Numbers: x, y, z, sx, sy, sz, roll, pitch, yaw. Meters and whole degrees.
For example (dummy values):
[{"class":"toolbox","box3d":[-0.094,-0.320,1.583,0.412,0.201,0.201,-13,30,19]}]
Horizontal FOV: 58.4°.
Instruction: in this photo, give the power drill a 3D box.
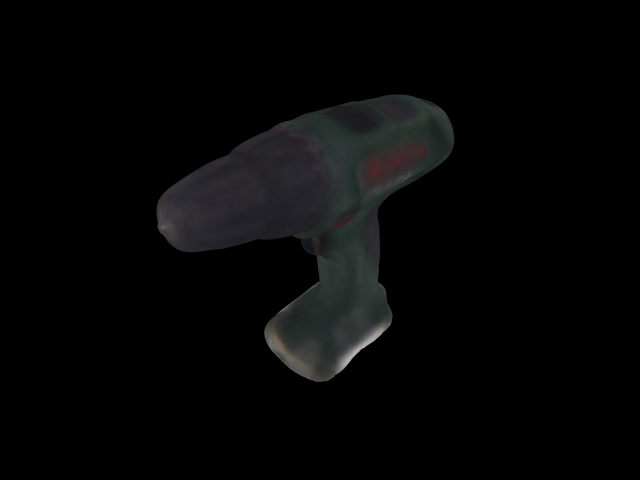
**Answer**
[{"class":"power drill","box3d":[0.004,0.001,0.400,0.075,0.208,0.230,33,54,29]}]
